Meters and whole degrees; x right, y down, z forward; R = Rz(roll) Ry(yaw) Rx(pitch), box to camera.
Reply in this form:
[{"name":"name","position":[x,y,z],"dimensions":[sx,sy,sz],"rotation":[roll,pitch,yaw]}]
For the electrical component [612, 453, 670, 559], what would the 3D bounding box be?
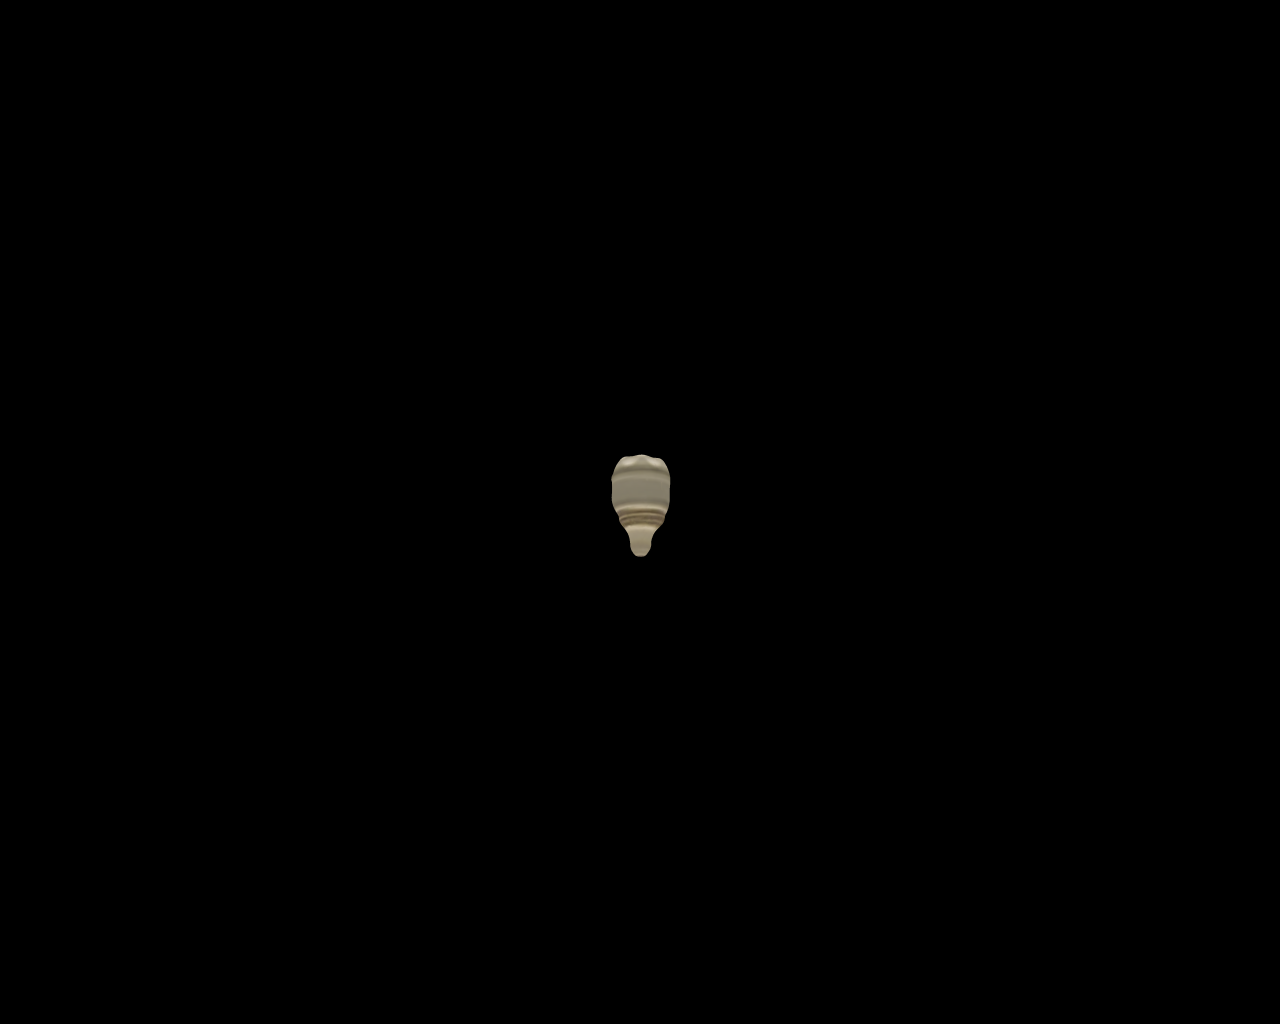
[{"name":"electrical component","position":[0.001,-0.003,0.650],"dimensions":[0.035,0.061,0.035],"rotation":[0,-14,0]}]
